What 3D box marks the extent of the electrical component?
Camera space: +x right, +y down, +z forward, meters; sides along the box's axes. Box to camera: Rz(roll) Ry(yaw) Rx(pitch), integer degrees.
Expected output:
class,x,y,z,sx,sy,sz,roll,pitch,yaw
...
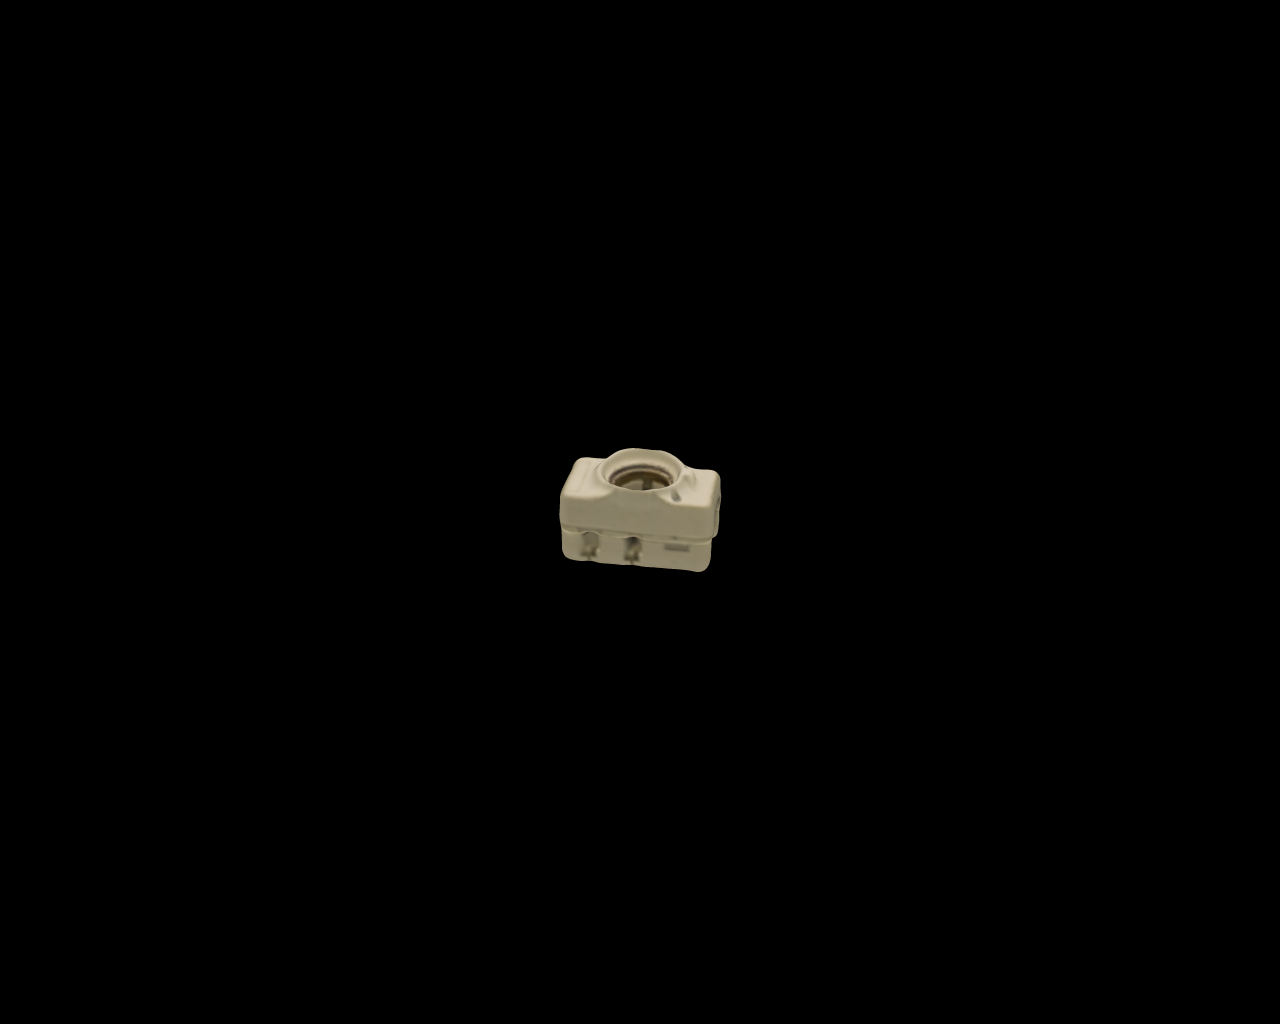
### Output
class,x,y,z,sx,sy,sz,roll,pitch,yaw
electrical component,0.001,-0.003,0.650,0.089,0.055,0.050,6,32,9
